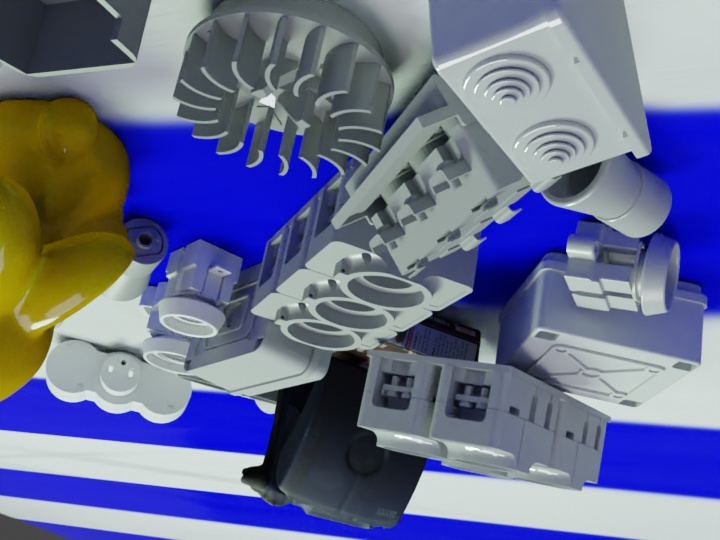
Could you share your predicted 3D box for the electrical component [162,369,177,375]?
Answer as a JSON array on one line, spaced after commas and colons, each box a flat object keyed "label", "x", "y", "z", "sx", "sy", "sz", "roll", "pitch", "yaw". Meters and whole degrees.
[{"label": "electrical component", "x": -0.154, "y": 0.080, "z": 0.958, "sx": 0.035, "sy": 0.035, "sz": 0.061, "roll": -5, "pitch": 155, "yaw": 33}]

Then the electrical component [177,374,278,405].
[{"label": "electrical component", "x": -0.102, "y": 0.085, "z": 0.908, "sx": 0.099, "sy": 0.064, "sz": 0.099, "roll": 9, "pitch": 157, "yaw": 4}]

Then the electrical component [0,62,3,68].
[{"label": "electrical component", "x": -0.192, "y": -0.097, "z": 0.498, "sx": 0.064, "sy": 0.099, "sz": 0.099, "roll": 28, "pitch": 152, "yaw": -22}]

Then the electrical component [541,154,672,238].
[{"label": "electrical component", "x": 0.128, "y": -0.042, "z": 0.548, "sx": 0.065, "sy": 0.044, "sz": 0.044, "roll": 23, "pitch": 154, "yaw": -37}]

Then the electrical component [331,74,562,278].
[{"label": "electrical component", "x": 0.044, "y": -0.046, "z": 0.529, "sx": 0.079, "sy": 0.063, "sz": 0.121, "roll": -24, "pitch": 171, "yaw": -26}]

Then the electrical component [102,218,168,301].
[{"label": "electrical component", "x": -0.159, "y": -0.009, "z": 0.750, "sx": 0.044, "sy": 0.044, "sz": 0.065, "roll": 20, "pitch": 150, "yaw": -21}]

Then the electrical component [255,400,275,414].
[{"label": "electrical component", "x": -0.052, "y": 0.104, "z": 0.956, "sx": 0.081, "sy": 0.043, "sz": 0.043, "roll": -11, "pitch": 148, "yaw": 41}]

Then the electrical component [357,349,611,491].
[{"label": "electrical component", "x": 0.091, "y": 0.110, "z": 0.757, "sx": 0.105, "sy": 0.060, "sz": 0.186, "roll": 4, "pitch": 166, "yaw": 34}]

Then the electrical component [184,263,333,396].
[{"label": "electrical component", "x": -0.070, "y": 0.044, "z": 0.784, "sx": 0.057, "sy": 0.078, "sz": 0.113, "roll": 29, "pitch": 151, "yaw": -30}]

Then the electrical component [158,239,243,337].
[{"label": "electrical component", "x": -0.116, "y": 0.015, "z": 0.765, "sx": 0.048, "sy": 0.055, "sz": 0.066, "roll": 26, "pitch": 153, "yaw": -31}]

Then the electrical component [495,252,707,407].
[{"label": "electrical component", "x": 0.155, "y": 0.043, "z": 0.709, "sx": 0.109, "sy": 0.056, "sz": 0.108, "roll": 13, "pitch": 157, "yaw": -4}]

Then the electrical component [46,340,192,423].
[{"label": "electrical component", "x": -0.228, "y": 0.102, "z": 1.019, "sx": 0.138, "sy": 0.052, "sz": 0.073, "roll": 15, "pitch": 156, "yaw": -10}]

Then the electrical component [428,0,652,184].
[{"label": "electrical component", "x": 0.063, "y": -0.091, "z": 0.393, "sx": 0.048, "sy": 0.099, "sz": 0.100, "roll": -18, "pitch": 145, "yaw": 26}]

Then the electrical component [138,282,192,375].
[{"label": "electrical component", "x": -0.139, "y": 0.048, "z": 0.849, "sx": 0.078, "sy": 0.057, "sz": 0.058, "roll": 7, "pitch": 156, "yaw": 8}]

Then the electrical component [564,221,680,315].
[{"label": "electrical component", "x": 0.154, "y": 0.000, "z": 0.627, "sx": 0.055, "sy": 0.048, "sz": 0.066, "roll": 8, "pitch": 158, "yaw": 26}]

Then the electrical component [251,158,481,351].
[{"label": "electrical component", "x": 0.000, "y": 0.000, "z": 0.672, "sx": 0.089, "sy": 0.061, "sz": 0.150, "roll": 19, "pitch": 155, "yaw": -18}]

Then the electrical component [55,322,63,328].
[{"label": "electrical component", "x": -0.255, "y": 0.034, "z": 0.852, "sx": 0.040, "sy": 0.078, "sz": 0.040, "roll": 14, "pitch": 145, "yaw": 10}]
